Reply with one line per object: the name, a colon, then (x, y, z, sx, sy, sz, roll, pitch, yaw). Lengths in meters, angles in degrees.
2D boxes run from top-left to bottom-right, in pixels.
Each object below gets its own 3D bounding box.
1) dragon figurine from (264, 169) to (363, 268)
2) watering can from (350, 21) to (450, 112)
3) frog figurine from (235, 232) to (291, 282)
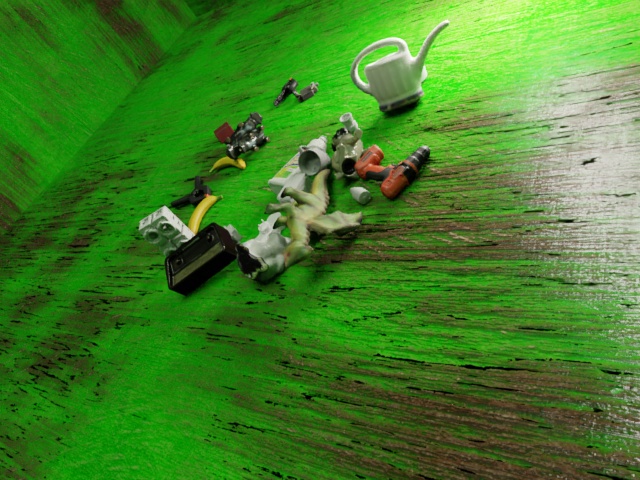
dragon figurine: (0.004, -0.072, 1.426, 0.244, 0.119, 0.418, 22, 48, 25)
watering can: (0.264, -0.531, 1.616, 0.345, 0.221, 0.106, -13, 25, 30)
frog figurine: (-0.152, 0.041, 1.462, 0.138, 0.120, 0.161, 20, 28, 27)
